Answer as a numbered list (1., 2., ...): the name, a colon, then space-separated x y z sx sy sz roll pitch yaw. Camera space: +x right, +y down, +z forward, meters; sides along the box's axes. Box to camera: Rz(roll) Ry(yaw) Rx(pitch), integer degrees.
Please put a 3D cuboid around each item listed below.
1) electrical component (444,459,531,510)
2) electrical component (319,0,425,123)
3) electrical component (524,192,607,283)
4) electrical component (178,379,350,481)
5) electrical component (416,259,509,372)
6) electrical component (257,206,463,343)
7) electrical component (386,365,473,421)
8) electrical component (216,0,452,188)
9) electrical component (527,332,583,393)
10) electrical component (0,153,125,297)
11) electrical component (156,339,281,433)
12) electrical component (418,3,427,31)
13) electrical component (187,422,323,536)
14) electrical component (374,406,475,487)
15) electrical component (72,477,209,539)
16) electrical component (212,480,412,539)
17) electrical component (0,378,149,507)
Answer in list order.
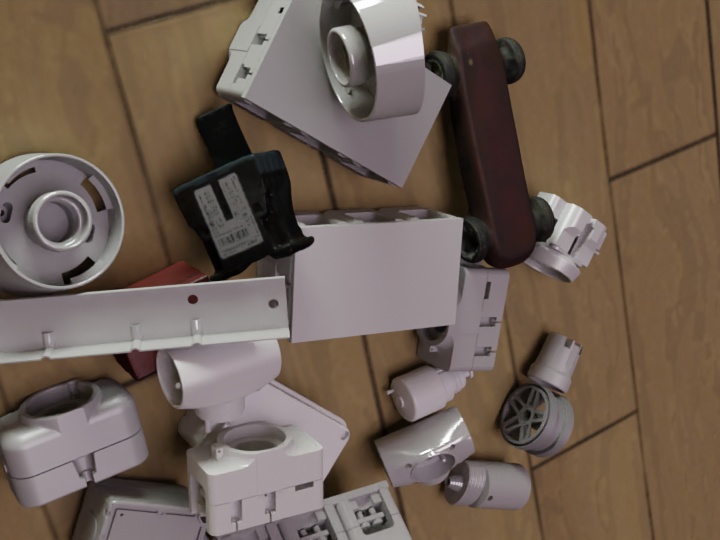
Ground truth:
1. electrical component: 0.111 0.195 0.981 0.081 0.043 0.043 11 97 -33
2. electrical component: 0.014 -0.150 0.724 0.064 0.099 0.099 -18 112 -19
3. electrical component: 0.177 -0.025 0.954 0.078 0.058 0.057 31 83 -33
4. electrical component: -0.074 0.127 0.843 0.113 0.057 0.078 35 84 -33
5. electrical component: 0.084 0.038 0.918 0.056 0.050 0.089 2 102 -32
6. electrical component: 0.000 0.000 0.850 0.150 0.062 0.089 -5 105 -30
7. electrical component: 0.063 0.101 0.928 0.078 0.040 0.040 -20 112 -26
8. electrical component: -0.020 -0.136 0.802 0.150 0.062 0.089 27 89 -33
9. electrical component: 0.182 0.086 0.998 0.040 0.040 0.046 31 80 -33
10. electrical component: -0.212 -0.030 0.728 0.099 0.064 0.099 1 89 -35
11. electrical component: -0.100 0.081 0.764 0.077 0.044 0.079 -16 125 -31
12. electrical component: 0.023 -0.194 0.826 0.046 0.040 0.040 7 99 -38
13. electrical component: -0.076 0.147 0.780 0.089 0.050 0.055 -9 108 -29
14. electrical component: 0.058 0.162 0.936 0.077 0.044 0.079 -23 141 -4
15. electrical component: -0.160 0.194 0.806 0.096 0.061 0.061 15 95 -33
16. electrical component: -0.043 0.233 0.855 0.150 0.061 0.089 -11 149 -28
17. electrical component: -0.206 0.117 0.762 0.095 0.054 0.059 -20 113 -25
